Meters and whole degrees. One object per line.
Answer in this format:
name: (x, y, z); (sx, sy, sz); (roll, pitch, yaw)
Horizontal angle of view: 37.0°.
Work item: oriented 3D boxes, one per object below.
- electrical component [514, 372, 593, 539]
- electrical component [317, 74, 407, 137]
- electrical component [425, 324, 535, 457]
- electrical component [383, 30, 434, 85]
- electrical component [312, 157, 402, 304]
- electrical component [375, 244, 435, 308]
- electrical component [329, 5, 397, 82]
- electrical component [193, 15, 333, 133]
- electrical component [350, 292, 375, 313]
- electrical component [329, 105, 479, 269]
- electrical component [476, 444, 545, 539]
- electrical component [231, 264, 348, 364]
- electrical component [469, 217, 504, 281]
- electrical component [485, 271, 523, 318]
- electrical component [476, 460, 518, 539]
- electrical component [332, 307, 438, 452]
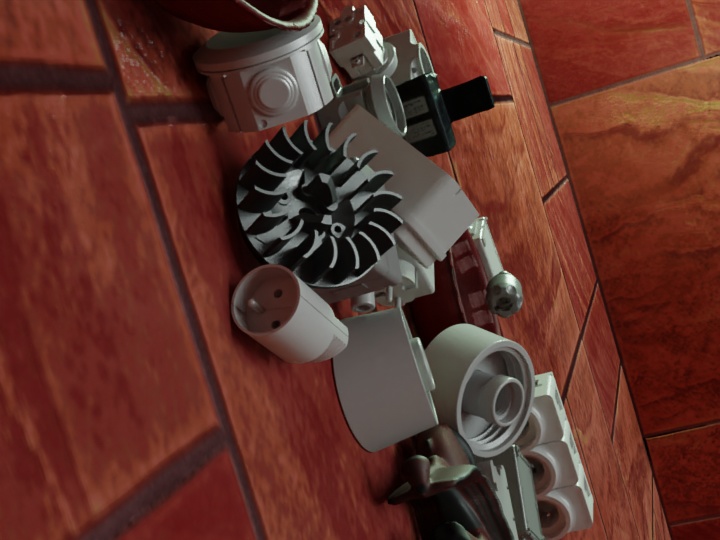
electrical component: (0.170, 0.190, 1.075); (0.061, 0.089, 0.150); (-57, 129, -68)
electrical component: (0.003, -0.126, 0.881); (0.058, 0.057, 0.078); (-71, 142, -62)
electrical component: (0.101, 0.103, 0.893); (0.108, 0.060, 0.108); (-10, 106, -41)
electrical component: (0.041, -0.188, 1.058); (0.089, 0.056, 0.050); (-88, 156, -44)
electrical component: (-0.016, -0.033, 0.730); (0.061, 0.062, 0.096); (32, 45, -66)
electrical component: (0.027, 0.003, 0.861); (0.076, 0.047, 0.065); (-88, 156, -45)
electrical component: (0.003, -0.197, 0.964); (0.055, 0.048, 0.066); (48, 31, -42)
electrical component: (-0.057, -0.121, 0.652); (0.080, 0.080, 0.051); (-75, 151, -59)
electrical component: (0.000, 0.000, 0.785); (0.043, 0.043, 0.062); (47, 34, -57)
electrical component: (0.025, -0.061, 0.807); (0.113, 0.057, 0.078); (42, -1, 30)
electrical component: (0.125, 0.214, 0.961); (0.061, 0.061, 0.096); (50, 29, -53)
electrical component: (-0.038, 0.032, 0.635); (0.081, 0.043, 0.043); (46, 33, -58)
electrical component: (0.110, -0.007, 1.108); (0.061, 0.061, 0.096); (-69, 141, -63)
electrical component: (0.138, 0.019, 1.028); (0.061, 0.035, 0.035); (-76, 146, -64)
electrical component: (0.094, 0.207, 0.877); (0.050, 0.056, 0.089); (38, 40, -63)
electrical component: (0.019, 0.077, 0.782); (0.099, 0.064, 0.099); (-18, 90, -87)
